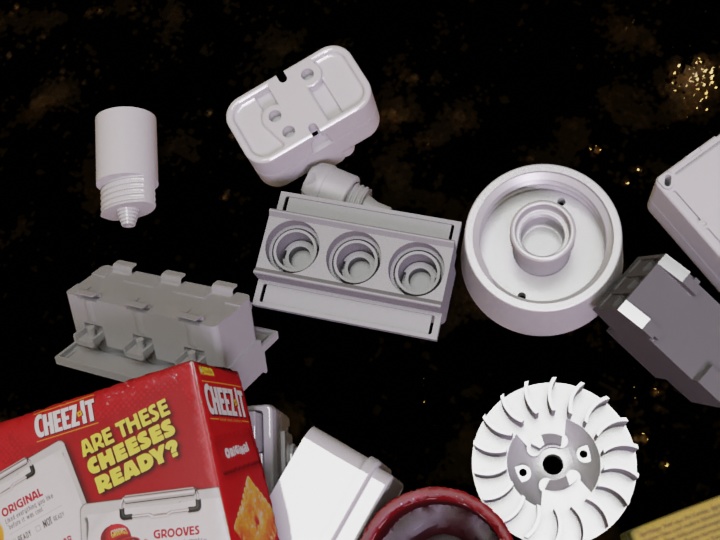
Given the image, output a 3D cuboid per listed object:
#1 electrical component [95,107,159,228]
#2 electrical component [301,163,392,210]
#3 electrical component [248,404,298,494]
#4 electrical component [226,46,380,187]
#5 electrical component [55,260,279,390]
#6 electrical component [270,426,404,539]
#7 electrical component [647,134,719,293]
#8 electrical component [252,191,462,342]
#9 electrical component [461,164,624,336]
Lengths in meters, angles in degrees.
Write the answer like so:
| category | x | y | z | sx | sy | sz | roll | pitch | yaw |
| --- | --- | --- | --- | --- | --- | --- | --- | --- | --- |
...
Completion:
| category | x | y | z | sx | sy | sz | roll | pitch | yaw |
| --- | --- | --- | --- | --- | --- | --- | --- | --- | --- |
| electrical component | -0.165 | -0.069 | 0.761 | 0.043 | 0.043 | 0.081 | -7 | 73 | 6 |
| electrical component | -0.008 | -0.048 | 0.736 | 0.061 | 0.035 | 0.035 | 23 | 79 | 12 |
| electrical component | -0.083 | 0.120 | 0.684 | 0.096 | 0.061 | 0.061 | -5 | 73 | 7 |
| electrical component | -0.037 | -0.103 | 0.743 | 0.095 | 0.059 | 0.053 | -31 | 72 | -1 |
| electrical component | -0.126 | 0.039 | 0.691 | 0.121 | 0.063 | 0.079 | 11 | 33 | 27 |
| electrical component | -0.026 | 0.160 | 0.655 | 0.057 | 0.078 | 0.113 | 28 | 80 | 15 |
| electrical component | 0.237 | -0.030 | 0.680 | 0.062 | 0.061 | 0.096 | -36 | 72 | -3 |
| electrical component | 0.000 | 0.000 | 0.706 | 0.121 | 0.063 | 0.078 | 10 | 76 | 11 |
| electrical component | 0.118 | -0.016 | 0.695 | 0.108 | 0.060 | 0.108 | -2 | 74 | 8 |
